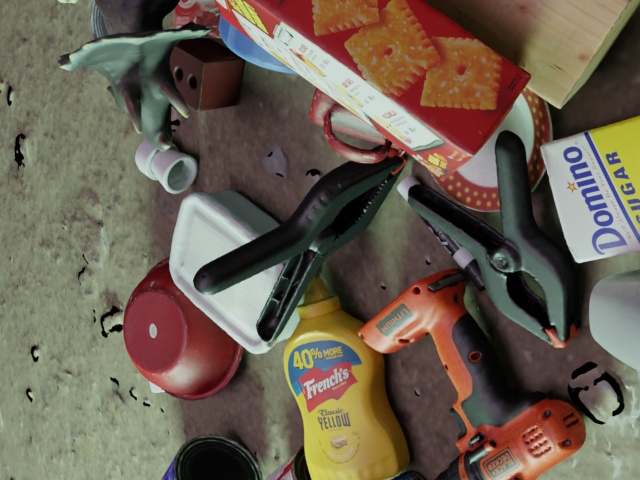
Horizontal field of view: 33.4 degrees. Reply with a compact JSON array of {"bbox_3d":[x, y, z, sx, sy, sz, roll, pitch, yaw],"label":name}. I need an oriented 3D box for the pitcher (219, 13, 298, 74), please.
[{"bbox_3d":[0.003,-0.257,0.857,0.149,0.144,0.243,53,138,39],"label":"pitcher"}]

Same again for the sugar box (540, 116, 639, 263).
[{"bbox_3d":[0.239,-0.044,0.721,0.177,0.048,0.093,-16,90,46],"label":"sugar box"}]

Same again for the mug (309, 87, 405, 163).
[{"bbox_3d":[0.037,-0.112,0.843,0.081,0.117,0.093,16,153,-2],"label":"mug"}]

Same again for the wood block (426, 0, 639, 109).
[{"bbox_3d":[0.112,-0.193,0.728,0.206,0.090,0.090,36,125,11],"label":"wood block"}]

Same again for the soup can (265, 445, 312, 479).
[{"bbox_3d":[-0.020,0.253,1.066,0.068,0.068,0.102,57,136,17],"label":"soup can"}]

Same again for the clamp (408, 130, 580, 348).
[{"bbox_3d":[0.139,0.007,0.828,0.120,0.039,0.171,-17,100,54],"label":"clamp"}]

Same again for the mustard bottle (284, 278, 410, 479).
[{"bbox_3d":[0.016,0.129,0.995,0.096,0.058,0.191,-14,91,31],"label":"mustard bottle"}]

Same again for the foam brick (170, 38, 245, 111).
[{"bbox_3d":[-0.121,-0.167,1.056,0.078,0.051,0.053,32,123,36],"label":"foam brick"}]

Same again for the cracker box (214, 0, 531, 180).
[{"bbox_3d":[0.027,-0.135,0.723,0.214,0.164,0.072,37,89,2],"label":"cracker box"}]

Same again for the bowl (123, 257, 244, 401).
[{"bbox_3d":[-0.160,0.096,1.146,0.162,0.055,0.162,1,92,34],"label":"bowl"}]

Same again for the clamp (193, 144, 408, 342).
[{"bbox_3d":[-0.006,0.001,0.925,0.036,0.210,0.164,45,171,25],"label":"clamp"}]

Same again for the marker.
[{"bbox_3d":[0.107,-0.004,0.891,0.121,0.020,0.020,53,134,21],"label":"marker"}]

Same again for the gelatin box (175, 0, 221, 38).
[{"bbox_3d":[-0.099,-0.229,1.017,0.089,0.030,0.073,10,103,34],"label":"gelatin box"}]

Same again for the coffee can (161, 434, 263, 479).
[{"bbox_3d":[-0.136,0.295,1.175,0.103,0.102,0.140,52,133,22],"label":"coffee can"}]

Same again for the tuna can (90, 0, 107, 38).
[{"bbox_3d":[-0.207,-0.232,1.140,0.086,0.033,0.086,16,113,42],"label":"tuna can"}]

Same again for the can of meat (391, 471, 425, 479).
[{"bbox_3d":[0.076,0.265,0.957,0.102,0.083,0.058,48,132,26],"label":"can of meat"}]

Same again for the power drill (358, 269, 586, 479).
[{"bbox_3d":[0.112,0.134,0.901,0.185,0.057,0.188,-45,72,40],"label":"power drill"}]
